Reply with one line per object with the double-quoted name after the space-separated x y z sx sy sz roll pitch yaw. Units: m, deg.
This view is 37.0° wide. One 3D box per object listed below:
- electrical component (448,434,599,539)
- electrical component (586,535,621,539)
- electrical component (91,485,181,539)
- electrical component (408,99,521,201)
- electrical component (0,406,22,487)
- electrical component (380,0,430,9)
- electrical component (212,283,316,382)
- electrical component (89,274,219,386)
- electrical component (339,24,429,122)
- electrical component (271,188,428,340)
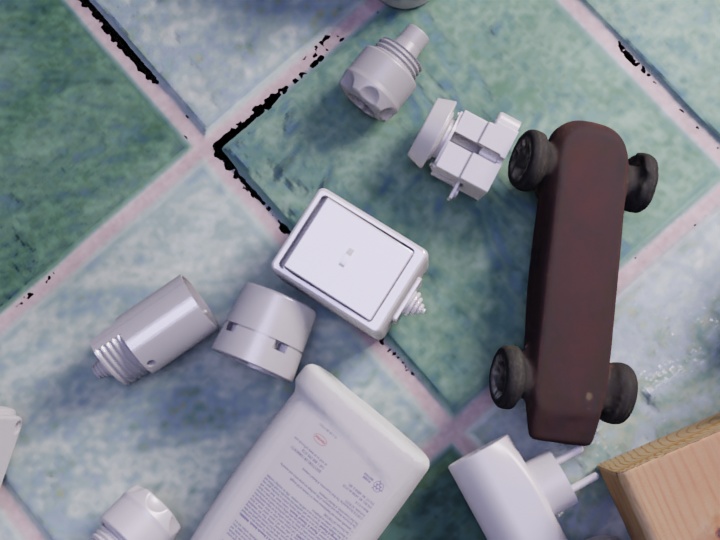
0.107 0.136 0.661 0.079 0.044 0.077 -29 81 -1 "electrical component"
0.148 0.183 0.642 0.043 0.062 0.043 -1 83 8 "electrical component"
-0.146 0.168 0.668 0.043 0.043 0.062 42 65 8 "electrical component"
0.064 -0.079 0.693 0.055 0.048 0.066 28 85 -1 "electrical component"
-0.267 0.130 0.654 0.056 0.108 0.108 17 84 8 "electrical component"
-0.013 -0.219 0.702 0.138 0.073 0.052 16 84 6 "electrical component"
-0.059 0.039 0.681 0.055 0.055 0.047 22 81 6 "electrical component"
-0.136 0.043 0.690 0.081 0.043 0.043 -34 82 -1 "electrical component"
0.020 -0.132 0.704 0.043 0.043 0.062 38 85 8 "electrical component"
0.000 0.000 0.678 0.096 0.061 0.061 32 85 7 "electrical component"
